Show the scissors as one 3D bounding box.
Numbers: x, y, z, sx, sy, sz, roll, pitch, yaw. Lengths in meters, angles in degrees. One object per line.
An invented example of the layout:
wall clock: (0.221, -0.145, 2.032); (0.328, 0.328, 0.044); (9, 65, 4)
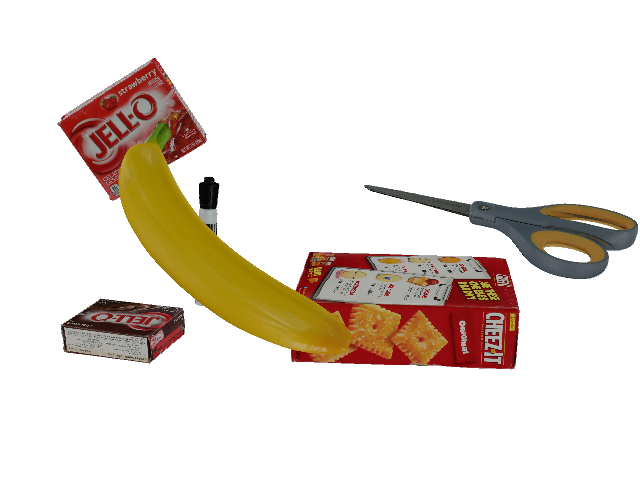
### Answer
scissors: (0.121, -0.009, 0.759); (0.202, 0.016, 0.096); (6, 30, 12)

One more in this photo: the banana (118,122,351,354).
banana: (-0.065, 0.003, 0.639); (0.069, 0.198, 0.037); (-31, -22, -27)

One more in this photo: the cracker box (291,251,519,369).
cracker box: (0.084, 0.069, 1.073); (0.214, 0.072, 0.164); (2, 16, 5)

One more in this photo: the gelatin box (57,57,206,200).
gelatin box: (-0.143, -0.085, 0.816); (0.089, 0.073, 0.030); (-31, 18, 4)

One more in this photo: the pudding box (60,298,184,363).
pudding box: (-0.224, 0.102, 1.219); (0.114, 0.039, 0.090); (3, 16, 18)

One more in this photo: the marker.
marker: (-0.106, 0.001, 0.993); (0.020, 0.121, 0.020); (3, 13, -1)
